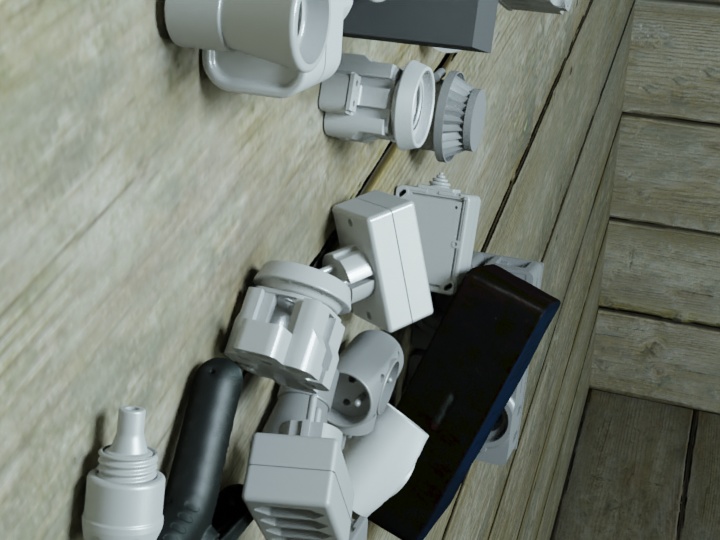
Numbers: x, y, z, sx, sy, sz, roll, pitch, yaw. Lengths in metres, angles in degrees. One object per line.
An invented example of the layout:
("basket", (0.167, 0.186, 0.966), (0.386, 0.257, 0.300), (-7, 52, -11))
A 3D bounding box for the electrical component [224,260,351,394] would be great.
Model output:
("electrical component", (-0.038, 0.031, 0.602), (0.078, 0.058, 0.057), (52, 52, -63))

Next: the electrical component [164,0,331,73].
("electrical component", (-0.050, -0.111, 0.463), (0.044, 0.065, 0.044), (10, 90, -73))

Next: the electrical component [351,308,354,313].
("electrical component", (0.012, 0.004, 0.782), (0.044, 0.044, 0.065), (10, 95, -73))

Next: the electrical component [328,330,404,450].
("electrical component", (-0.003, 0.093, 0.776), (0.077, 0.044, 0.079), (-45, 151, -63))

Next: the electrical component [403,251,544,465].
("electrical component", (0.103, 0.080, 1.010), (0.060, 0.105, 0.186), (-31, 129, -68))

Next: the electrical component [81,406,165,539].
("electrical component", (-0.102, 0.090, 0.468), (0.035, 0.035, 0.061), (-11, 108, -72))

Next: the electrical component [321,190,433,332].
("electrical component", (0.000, 0.000, 0.718), (0.076, 0.047, 0.083), (-23, 115, -26))

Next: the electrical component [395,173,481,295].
("electrical component", (0.062, -0.032, 0.885), (0.061, 0.062, 0.096), (-10, 109, -72))

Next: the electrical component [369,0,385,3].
("electrical component", (-0.010, -0.171, 0.559), (0.044, 0.065, 0.044), (-46, 153, -31))

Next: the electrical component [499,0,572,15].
("electrical component", (0.143, -0.277, 0.887), (0.186, 0.060, 0.105), (-15, 115, -72))

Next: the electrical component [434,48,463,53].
("electrical component", (0.077, -0.202, 0.865), (0.055, 0.045, 0.045), (-53, 149, -56))

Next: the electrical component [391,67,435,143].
("electrical component", (0.033, -0.124, 0.768), (0.043, 0.043, 0.062), (83, 22, -44))

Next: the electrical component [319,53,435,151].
("electrical component", (0.014, -0.108, 0.691), (0.078, 0.057, 0.058), (-2, 101, -73))

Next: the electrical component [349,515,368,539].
("electrical component", (-0.033, 0.224, 0.745), (0.100, 0.048, 0.099), (-45, 141, -63))

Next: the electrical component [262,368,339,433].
("electrical component", (-0.036, 0.087, 0.672), (0.044, 0.044, 0.065), (73, 26, -56))

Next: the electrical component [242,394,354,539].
("electrical component", (-0.030, 0.108, 0.604), (0.083, 0.047, 0.075), (79, 16, -58))

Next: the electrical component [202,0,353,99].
("electrical component", (-0.038, -0.135, 0.510), (0.059, 0.054, 0.095), (-45, 142, -63))

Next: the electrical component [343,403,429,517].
("electrical component", (0.007, 0.139, 0.821), (0.077, 0.044, 0.079), (-52, -164, -3))
